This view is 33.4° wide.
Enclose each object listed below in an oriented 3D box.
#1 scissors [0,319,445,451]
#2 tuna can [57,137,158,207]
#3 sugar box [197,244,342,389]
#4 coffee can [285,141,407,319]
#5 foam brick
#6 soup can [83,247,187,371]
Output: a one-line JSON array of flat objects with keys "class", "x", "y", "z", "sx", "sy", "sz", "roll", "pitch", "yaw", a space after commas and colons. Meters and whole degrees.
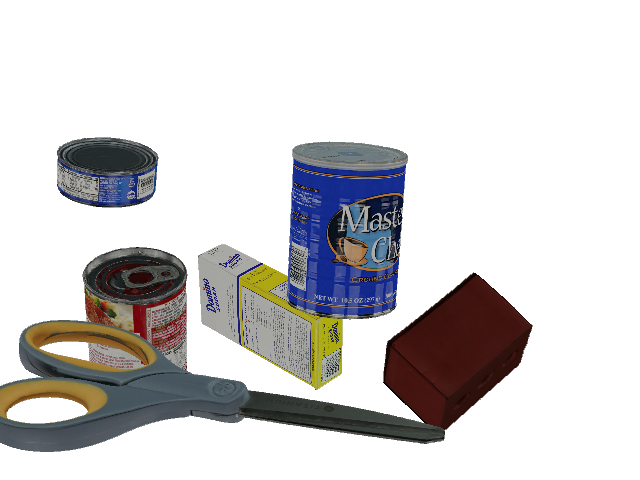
[{"class": "scissors", "x": -0.058, "y": 0.076, "z": 0.456, "sx": 0.202, "sy": 0.016, "sz": 0.096, "roll": 15, "pitch": 30, "yaw": 24}, {"class": "tuna can", "x": -0.184, "y": -0.059, "z": 0.922, "sx": 0.086, "sy": 0.034, "sz": 0.086, "roll": 6, "pitch": 24, "yaw": -3}, {"class": "sugar box", "x": -0.054, "y": 0.077, "z": 1.126, "sx": 0.176, "sy": 0.093, "sz": 0.048, "roll": 28, "pitch": 40, "yaw": 37}, {"class": "coffee can", "x": 0.023, "y": -0.011, "z": 0.962, "sx": 0.103, "sy": 0.140, "sz": 0.103, "roll": 3, "pitch": 15, "yaw": -1}, {"class": "foam brick", "x": 0.084, "y": 0.070, "z": 0.657, "sx": 0.078, "sy": 0.051, "sz": 0.053, "roll": -37, "pitch": -28, "yaw": -23}, {"class": "soup can", "x": -0.124, "y": 0.065, "z": 0.725, "sx": 0.068, "sy": 0.102, "sz": 0.068, "roll": 2, "pitch": 29, "yaw": -2}]
